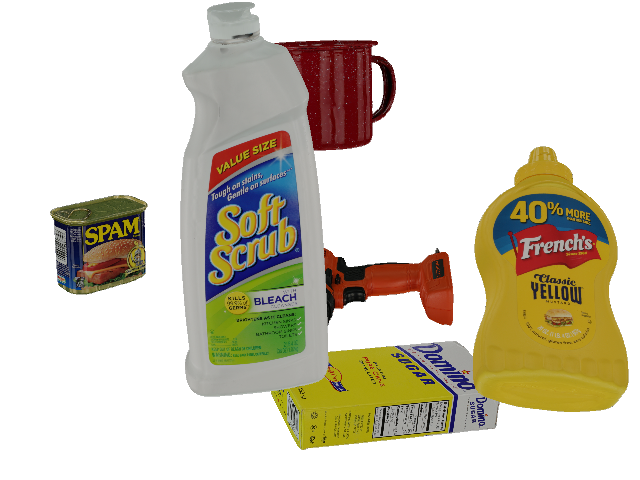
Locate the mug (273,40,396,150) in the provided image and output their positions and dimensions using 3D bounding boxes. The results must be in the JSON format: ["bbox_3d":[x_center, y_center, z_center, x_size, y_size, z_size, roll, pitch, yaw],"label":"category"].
[{"bbox_3d":[0.010,-0.119,0.861,0.117,0.081,0.093,-10,15,-32],"label":"mug"}]

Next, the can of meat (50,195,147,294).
[{"bbox_3d":[-0.236,0.004,1.150,0.101,0.084,0.058,-16,26,-42],"label":"can of meat"}]

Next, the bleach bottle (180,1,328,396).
[{"bbox_3d":[-0.052,-0.025,0.690,0.102,0.251,0.068,-6,23,-2],"label":"bleach bottle"}]

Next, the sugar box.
[{"bbox_3d":[0.054,0.129,0.911,0.176,0.048,0.093,-6,25,-16],"label":"sugar box"}]

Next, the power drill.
[{"bbox_3d":[0.059,0.062,1.240,0.187,0.057,0.184,1,28,4],"label":"power drill"}]

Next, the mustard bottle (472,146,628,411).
[{"bbox_3d":[0.154,0.017,0.726,0.096,0.191,0.058,6,-32,0],"label":"mustard bottle"}]
